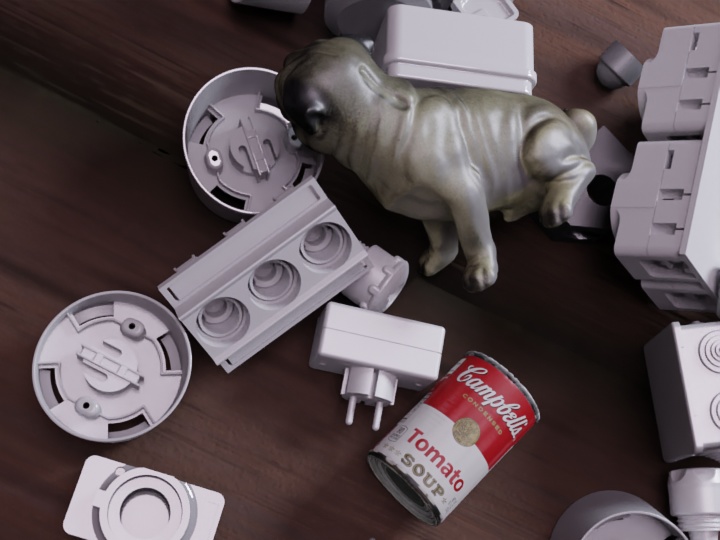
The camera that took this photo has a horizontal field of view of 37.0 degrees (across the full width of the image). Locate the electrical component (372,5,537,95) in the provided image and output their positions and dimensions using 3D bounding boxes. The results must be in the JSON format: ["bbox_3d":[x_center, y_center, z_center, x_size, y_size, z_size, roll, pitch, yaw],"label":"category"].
[{"bbox_3d":[0.067,-0.145,0.795,0.113,0.078,0.057,6,70,-10],"label":"electrical component"}]

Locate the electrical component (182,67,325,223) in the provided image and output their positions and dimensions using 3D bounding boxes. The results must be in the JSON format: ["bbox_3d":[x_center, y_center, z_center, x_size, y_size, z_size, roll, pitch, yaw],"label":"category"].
[{"bbox_3d":[-0.076,-0.083,0.756,0.099,0.064,0.099,3,74,-10],"label":"electrical component"}]

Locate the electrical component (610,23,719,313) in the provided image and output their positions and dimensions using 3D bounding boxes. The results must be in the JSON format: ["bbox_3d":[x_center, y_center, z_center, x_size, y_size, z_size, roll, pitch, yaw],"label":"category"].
[{"bbox_3d":[0.243,-0.074,0.788,0.060,0.105,0.186,3,67,37],"label":"electrical component"}]

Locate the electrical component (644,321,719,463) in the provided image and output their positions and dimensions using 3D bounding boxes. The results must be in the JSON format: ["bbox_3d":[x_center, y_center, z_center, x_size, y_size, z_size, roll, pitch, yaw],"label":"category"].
[{"bbox_3d":[0.239,0.085,0.753,0.048,0.099,0.099,-7,75,0],"label":"electrical component"}]

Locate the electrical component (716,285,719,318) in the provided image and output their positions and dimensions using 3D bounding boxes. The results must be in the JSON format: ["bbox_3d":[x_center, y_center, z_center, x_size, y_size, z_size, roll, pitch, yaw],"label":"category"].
[{"bbox_3d":[0.302,0.012,0.775,0.138,0.052,0.073,26,71,-50],"label":"electrical component"}]

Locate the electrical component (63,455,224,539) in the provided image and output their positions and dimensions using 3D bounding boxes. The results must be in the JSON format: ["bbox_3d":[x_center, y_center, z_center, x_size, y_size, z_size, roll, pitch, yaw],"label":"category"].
[{"bbox_3d":[-0.136,0.155,0.680,0.089,0.055,0.050,18,71,-6],"label":"electrical component"}]

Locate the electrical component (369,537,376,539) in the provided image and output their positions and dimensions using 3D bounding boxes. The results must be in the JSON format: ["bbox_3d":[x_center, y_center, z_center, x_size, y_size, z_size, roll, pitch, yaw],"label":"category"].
[{"bbox_3d":[0.007,0.211,0.694,0.138,0.052,0.073,19,71,-6],"label":"electrical component"}]

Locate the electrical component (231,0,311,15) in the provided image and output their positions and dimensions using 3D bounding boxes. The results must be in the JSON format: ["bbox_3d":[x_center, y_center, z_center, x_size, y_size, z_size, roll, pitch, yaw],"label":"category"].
[{"bbox_3d":[-0.057,-0.238,0.790,0.064,0.099,0.099,13,72,-14],"label":"electrical component"}]

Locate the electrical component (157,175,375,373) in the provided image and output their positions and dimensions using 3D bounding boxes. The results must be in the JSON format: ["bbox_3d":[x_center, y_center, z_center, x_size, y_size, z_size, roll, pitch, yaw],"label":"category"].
[{"bbox_3d":[-0.064,-0.001,0.715,0.121,0.063,0.078,-36,119,-2],"label":"electrical component"}]

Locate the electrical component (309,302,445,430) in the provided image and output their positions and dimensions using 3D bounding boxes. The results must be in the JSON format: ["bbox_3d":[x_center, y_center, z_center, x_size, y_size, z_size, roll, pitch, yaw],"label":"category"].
[{"bbox_3d":[0.008,0.071,0.737,0.083,0.047,0.075,13,72,-7],"label":"electrical component"}]

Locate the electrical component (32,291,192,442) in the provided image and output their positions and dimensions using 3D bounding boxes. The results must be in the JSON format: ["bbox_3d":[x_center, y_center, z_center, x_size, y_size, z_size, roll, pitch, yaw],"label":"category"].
[{"bbox_3d":[-0.160,0.065,0.696,0.099,0.064,0.099,3,74,-10],"label":"electrical component"}]

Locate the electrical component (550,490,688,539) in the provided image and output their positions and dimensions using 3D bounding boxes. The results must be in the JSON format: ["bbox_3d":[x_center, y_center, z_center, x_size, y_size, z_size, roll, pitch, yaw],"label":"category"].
[{"bbox_3d":[0.180,0.205,0.737,0.099,0.064,0.099,0,86,-5],"label":"electrical component"}]

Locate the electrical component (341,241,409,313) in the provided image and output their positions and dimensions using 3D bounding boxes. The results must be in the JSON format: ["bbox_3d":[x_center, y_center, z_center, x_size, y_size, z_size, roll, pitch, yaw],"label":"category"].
[{"bbox_3d":[0.000,0.000,0.759,0.062,0.048,0.048,35,70,10],"label":"electrical component"}]

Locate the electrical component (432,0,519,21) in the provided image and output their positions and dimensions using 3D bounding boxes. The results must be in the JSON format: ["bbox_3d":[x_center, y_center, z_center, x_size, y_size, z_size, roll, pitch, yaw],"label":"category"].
[{"bbox_3d":[0.083,-0.206,0.827,0.058,0.057,0.078,-33,83,-18],"label":"electrical component"}]

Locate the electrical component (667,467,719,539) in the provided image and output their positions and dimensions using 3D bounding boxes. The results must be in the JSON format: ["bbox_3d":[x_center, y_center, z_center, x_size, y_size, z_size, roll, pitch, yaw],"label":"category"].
[{"bbox_3d":[0.240,0.171,0.757,0.043,0.043,0.062,2,75,-11],"label":"electrical component"}]

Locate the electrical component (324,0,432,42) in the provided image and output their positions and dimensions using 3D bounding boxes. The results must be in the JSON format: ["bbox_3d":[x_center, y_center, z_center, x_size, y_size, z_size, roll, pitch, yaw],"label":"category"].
[{"bbox_3d":[0.014,-0.206,0.802,0.080,0.080,0.051,4,68,-10],"label":"electrical component"}]
